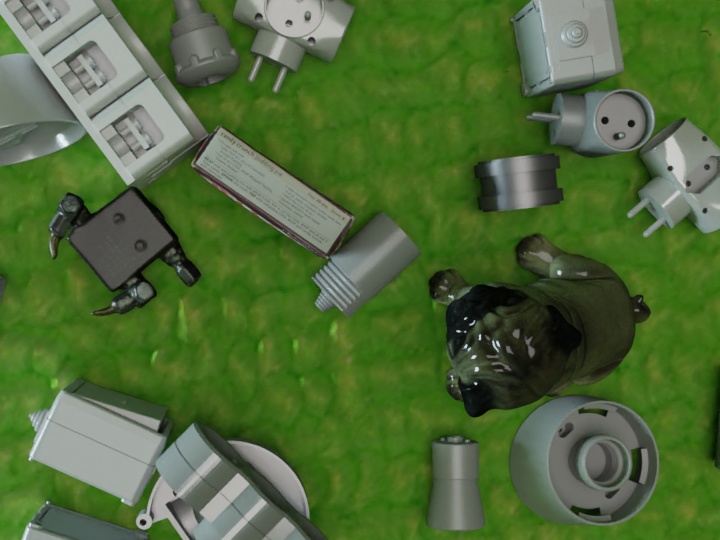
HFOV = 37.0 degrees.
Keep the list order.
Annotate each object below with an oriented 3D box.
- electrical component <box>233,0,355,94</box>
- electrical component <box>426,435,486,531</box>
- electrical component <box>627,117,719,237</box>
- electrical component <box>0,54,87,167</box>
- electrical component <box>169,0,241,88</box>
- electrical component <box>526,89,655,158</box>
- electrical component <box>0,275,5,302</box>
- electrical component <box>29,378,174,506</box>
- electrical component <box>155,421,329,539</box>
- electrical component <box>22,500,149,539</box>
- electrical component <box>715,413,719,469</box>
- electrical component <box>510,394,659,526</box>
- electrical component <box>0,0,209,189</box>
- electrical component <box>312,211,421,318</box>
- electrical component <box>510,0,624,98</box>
[{"bbox_3d":[-0.054,-0.166,0.765,0.077,0.044,0.079,24,91,-5],"label":"electrical component"},{"bbox_3d":[0.070,0.155,0.793,0.044,0.044,0.065,0,88,-4],"label":"electrical component"},{"bbox_3d":[0.233,-0.058,0.793,0.079,0.043,0.077,-41,95,-1],"label":"electrical component"},{"bbox_3d":[-0.245,-0.101,0.729,0.099,0.099,0.064,-30,89,-2],"label":"electrical component"},{"bbox_3d":[-0.115,-0.163,0.761,0.048,0.048,0.062,-18,88,-3],"label":"electrical component"},{"bbox_3d":[0.159,-0.106,0.768,0.079,0.077,0.043,6,93,-5],"label":"electrical component"},{"bbox_3d":[-0.301,0.028,0.756,0.077,0.044,0.079,21,92,-5],"label":"electrical component"},{"bbox_3d":[-0.185,0.114,0.761,0.096,0.062,0.061,26,91,-5],"label":"electrical component"},{"bbox_3d":[-0.087,0.175,0.726,0.138,0.052,0.073,45,89,-5],"label":"electrical component"},{"bbox_3d":[-0.195,0.214,0.765,0.096,0.062,0.061,19,91,-5],"label":"electrical component"},{"bbox_3d":[0.310,0.113,0.806,0.079,0.044,0.077,4,92,-4],"label":"electrical component"},{"bbox_3d":[0.169,0.142,0.800,0.099,0.064,0.099,2,84,-15],"label":"electrical component"},{"bbox_3d":[-0.172,-0.135,0.735,0.062,0.089,0.150,-36,95,-2],"label":"electrical component"},{"bbox_3d":[0.000,0.000,0.778,0.081,0.043,0.043,-43,95,-1],"label":"electrical component"},{"bbox_3d":[0.149,-0.160,0.754,0.061,0.096,0.061,-10,93,-4],"label":"electrical component"}]
